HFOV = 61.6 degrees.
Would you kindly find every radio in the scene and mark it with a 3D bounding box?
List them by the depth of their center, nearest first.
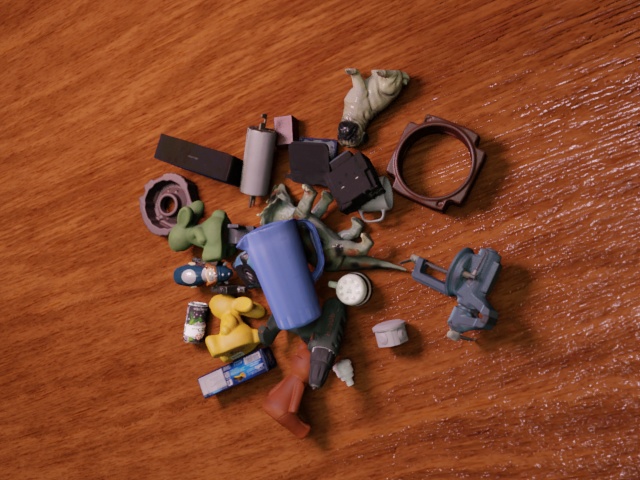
[{"bbox_3d":[-0.308,-0.207,1.423,0.230,0.131,0.073,20,92,18],"label":"radio"}]

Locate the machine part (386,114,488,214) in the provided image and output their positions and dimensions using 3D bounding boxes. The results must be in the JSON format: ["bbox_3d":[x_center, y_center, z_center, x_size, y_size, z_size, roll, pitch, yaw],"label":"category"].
[{"bbox_3d":[0.273,-0.178,1.268,0.202,0.087,0.201,27,94,15],"label":"machine part"}]

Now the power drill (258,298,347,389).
[{"bbox_3d":[-0.045,0.235,1.298,0.208,0.085,0.232,3,50,32],"label":"power drill"}]

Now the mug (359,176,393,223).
[{"bbox_3d":[0.119,-0.095,1.317,0.107,0.080,0.109,-7,84,25],"label":"mug"}]

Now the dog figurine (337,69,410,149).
[{"bbox_3d":[0.130,-0.323,1.328,0.172,0.121,0.190,4,107,11],"label":"dog figurine"}]

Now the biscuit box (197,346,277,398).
[{"bbox_3d":[-0.214,0.343,1.395,0.203,0.062,0.059,-26,79,13],"label":"biscuit box"}]

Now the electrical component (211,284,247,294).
[{"bbox_3d":[-0.235,0.128,1.395,0.094,0.063,0.021,0,90,40],"label":"electrical component"}]

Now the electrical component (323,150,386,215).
[{"bbox_3d":[0.075,-0.142,1.272,0.115,0.058,0.134,-33,64,18],"label":"electrical component"}]

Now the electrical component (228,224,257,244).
[{"bbox_3d":[-0.196,-0.012,1.383,0.075,0.119,0.047,0,86,14],"label":"electrical component"}]

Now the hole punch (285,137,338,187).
[{"bbox_3d":[-0.014,-0.203,1.367,0.142,0.092,0.115,7,118,15],"label":"hole punch"}]

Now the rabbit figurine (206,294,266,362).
[{"bbox_3d":[-0.228,0.207,1.386,0.162,0.121,0.173,-33,59,10],"label":"rabbit figurine"}]

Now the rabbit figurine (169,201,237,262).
[{"bbox_3d":[-0.322,-0.016,1.396,0.170,0.121,0.159,-3,105,14],"label":"rabbit figurine"}]

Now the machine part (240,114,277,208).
[{"bbox_3d":[-0.159,-0.201,1.378,0.079,0.079,0.243,16,109,17],"label":"machine part"}]

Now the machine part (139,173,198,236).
[{"bbox_3d":[-0.414,-0.096,1.489,0.180,0.056,0.179,-1,88,17],"label":"machine part"}]

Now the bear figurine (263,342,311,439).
[{"bbox_3d":[-0.050,0.365,1.331,0.120,0.131,0.196,9,55,50],"label":"bear figurine"}]

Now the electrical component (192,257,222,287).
[{"bbox_3d":[-0.303,0.088,1.451,0.102,0.045,0.078,1,59,15],"label":"electrical component"}]

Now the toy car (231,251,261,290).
[{"bbox_3d":[-0.151,0.062,1.369,0.103,0.162,0.109,-40,98,-27],"label":"toy car"}]

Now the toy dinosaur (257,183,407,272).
[{"bbox_3d":[0.003,-0.001,1.329,0.405,0.131,0.192,44,111,11],"label":"toy dinosaur"}]

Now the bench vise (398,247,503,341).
[{"bbox_3d":[0.301,0.105,1.230,0.241,0.129,0.223,25,104,37],"label":"bench vise"}]

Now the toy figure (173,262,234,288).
[{"bbox_3d":[-0.301,0.092,1.391,0.155,0.058,0.064,-4,122,16],"label":"toy figure"}]
